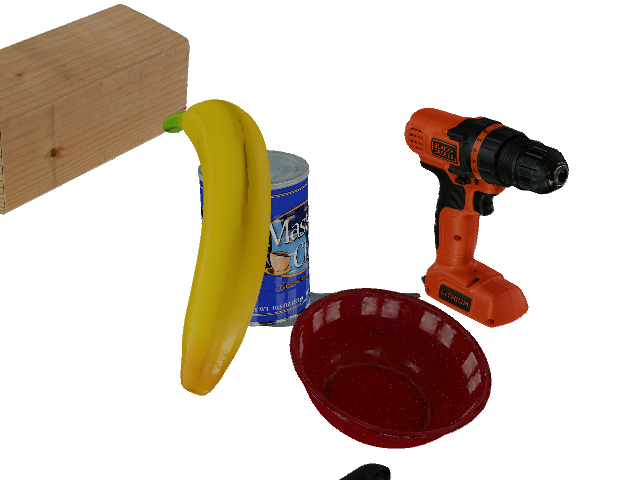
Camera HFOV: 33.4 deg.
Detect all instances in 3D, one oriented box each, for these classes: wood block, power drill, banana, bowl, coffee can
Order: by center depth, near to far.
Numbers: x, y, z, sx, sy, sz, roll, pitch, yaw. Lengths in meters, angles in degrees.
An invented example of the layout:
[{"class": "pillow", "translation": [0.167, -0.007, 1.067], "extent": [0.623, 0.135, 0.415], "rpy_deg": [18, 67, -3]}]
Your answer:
[{"class": "banana", "translation": [-0.053, -0.013, 0.577], "extent": [0.037, 0.198, 0.070], "rpy_deg": [18, -46, -28]}, {"class": "bowl", "translation": [0.050, 0.111, 0.845], "extent": [0.162, 0.055, 0.162], "rpy_deg": [9, 37, -7]}, {"class": "wood block", "translation": [-0.215, -0.117, 0.905], "extent": [0.090, 0.091, 0.205], "rpy_deg": [31, 43, 25]}, {"class": "power drill", "translation": [0.151, -0.019, 0.974], "extent": [0.057, 0.188, 0.185], "rpy_deg": [-18, 28, -29]}, {"class": "coffee can", "translation": [-0.061, -0.004, 1.009], "extent": [0.103, 0.140, 0.103], "rpy_deg": [0, 22, 0]}]

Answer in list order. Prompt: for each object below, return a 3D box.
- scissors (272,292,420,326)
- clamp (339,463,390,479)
[{"class": "scissors", "translation": [0.011, 0.074, 1.186], "extent": [0.202, 0.016, 0.096], "rpy_deg": [3, 22, 3]}, {"class": "clamp", "translation": [-0.040, 0.198, 0.644], "extent": [0.210, 0.036, 0.164], "rpy_deg": [-4, 28, 2]}]
